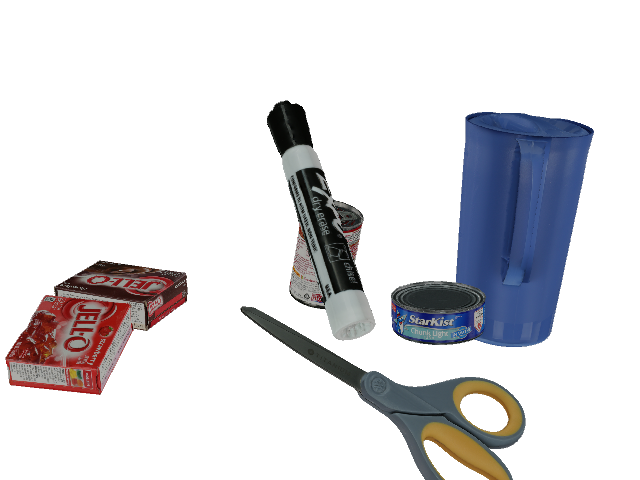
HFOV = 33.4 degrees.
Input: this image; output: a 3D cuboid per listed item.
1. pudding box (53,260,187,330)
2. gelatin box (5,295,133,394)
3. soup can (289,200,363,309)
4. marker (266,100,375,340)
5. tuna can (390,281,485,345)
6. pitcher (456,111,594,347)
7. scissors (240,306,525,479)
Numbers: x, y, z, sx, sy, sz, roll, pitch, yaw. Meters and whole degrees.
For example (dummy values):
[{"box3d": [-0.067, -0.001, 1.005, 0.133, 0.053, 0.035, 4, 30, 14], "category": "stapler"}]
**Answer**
[{"box3d": [-0.211, 0.057, 1.137, 0.114, 0.039, 0.090, 5, 18, 20], "category": "pudding box"}, {"box3d": [-0.194, 0.080, 0.836, 0.073, 0.030, 0.089, 5, 32, 7], "category": "gelatin box"}, {"box3d": [0.006, 0.015, 1.166, 0.068, 0.102, 0.068, 8, 27, -4], "category": "soup can"}, {"box3d": [-0.002, -0.013, 0.479, 0.020, 0.121, 0.020, -14, -28, -8], "category": "marker"}, {"box3d": [0.107, 0.066, 0.973, 0.086, 0.034, 0.086, -1, 15, 0], "category": "tuna can"}, {"box3d": [0.208, -0.011, 1.140, 0.148, 0.243, 0.145, -9, 21, -38], "category": "pitcher"}, {"box3d": [0.051, 0.087, 0.673, 0.096, 0.202, 0.016, -41, -9, -36], "category": "scissors"}]
